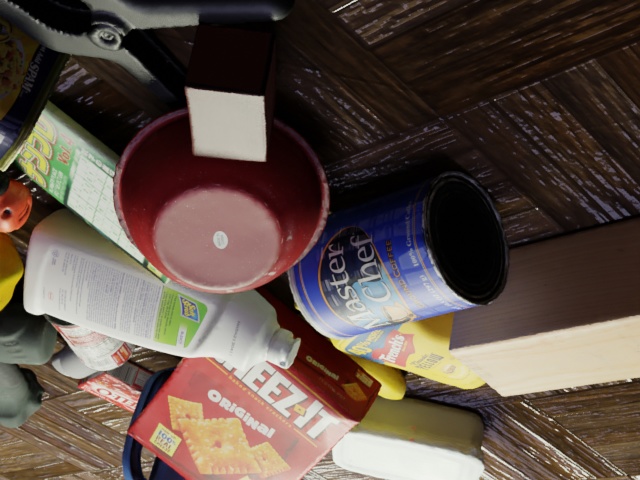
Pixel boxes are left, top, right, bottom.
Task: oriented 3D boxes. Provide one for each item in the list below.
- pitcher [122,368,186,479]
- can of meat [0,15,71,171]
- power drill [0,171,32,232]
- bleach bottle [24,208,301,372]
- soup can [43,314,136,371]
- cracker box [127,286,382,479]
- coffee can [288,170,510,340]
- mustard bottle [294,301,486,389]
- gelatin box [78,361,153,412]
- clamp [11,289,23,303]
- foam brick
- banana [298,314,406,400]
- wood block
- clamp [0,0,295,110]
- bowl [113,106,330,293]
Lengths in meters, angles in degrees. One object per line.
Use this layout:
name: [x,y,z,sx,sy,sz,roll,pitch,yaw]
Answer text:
pitcher: [-0.137,0.266,1.170,0.149,0.242,0.145,12,152,15]
can of meat: [-0.233,-0.113,0.744,0.083,0.102,0.058,31,144,-21]
power drill: [-0.329,-0.091,0.856,0.184,0.057,0.188,19,150,7]
bleach bottle: [-0.138,0.059,0.943,0.251,0.068,0.103,21,121,13]
soup can: [-0.232,0.082,1.084,0.068,0.068,0.102,5,148,15]
cracker box: [-0.069,0.166,1.043,0.164,0.072,0.214,39,126,-1]
coffee can: [0.059,0.014,0.825,0.141,0.102,0.102,-19,136,41]
mustard bottle: [0.068,0.078,0.948,0.191,0.058,0.096,18,147,-16]
gelatin box: [-0.230,0.173,1.263,0.089,0.030,0.073,32,145,-26]
clamp: [-0.342,0.074,1.146,0.120,0.039,0.171,18,151,3]
foam brick: [-0.057,-0.095,0.700,0.053,0.051,0.078,7,150,1]
banana: [0.024,0.120,1.069,0.197,0.037,0.070,35,143,-30]
wood block: [0.214,0.053,0.835,0.207,0.090,0.090,-16,137,39]
clamp: [-0.135,-0.142,0.719,0.210,0.036,0.165,16,148,-8]
bowl: [-0.072,-0.016,0.770,0.162,0.055,0.162,0,125,-1]
